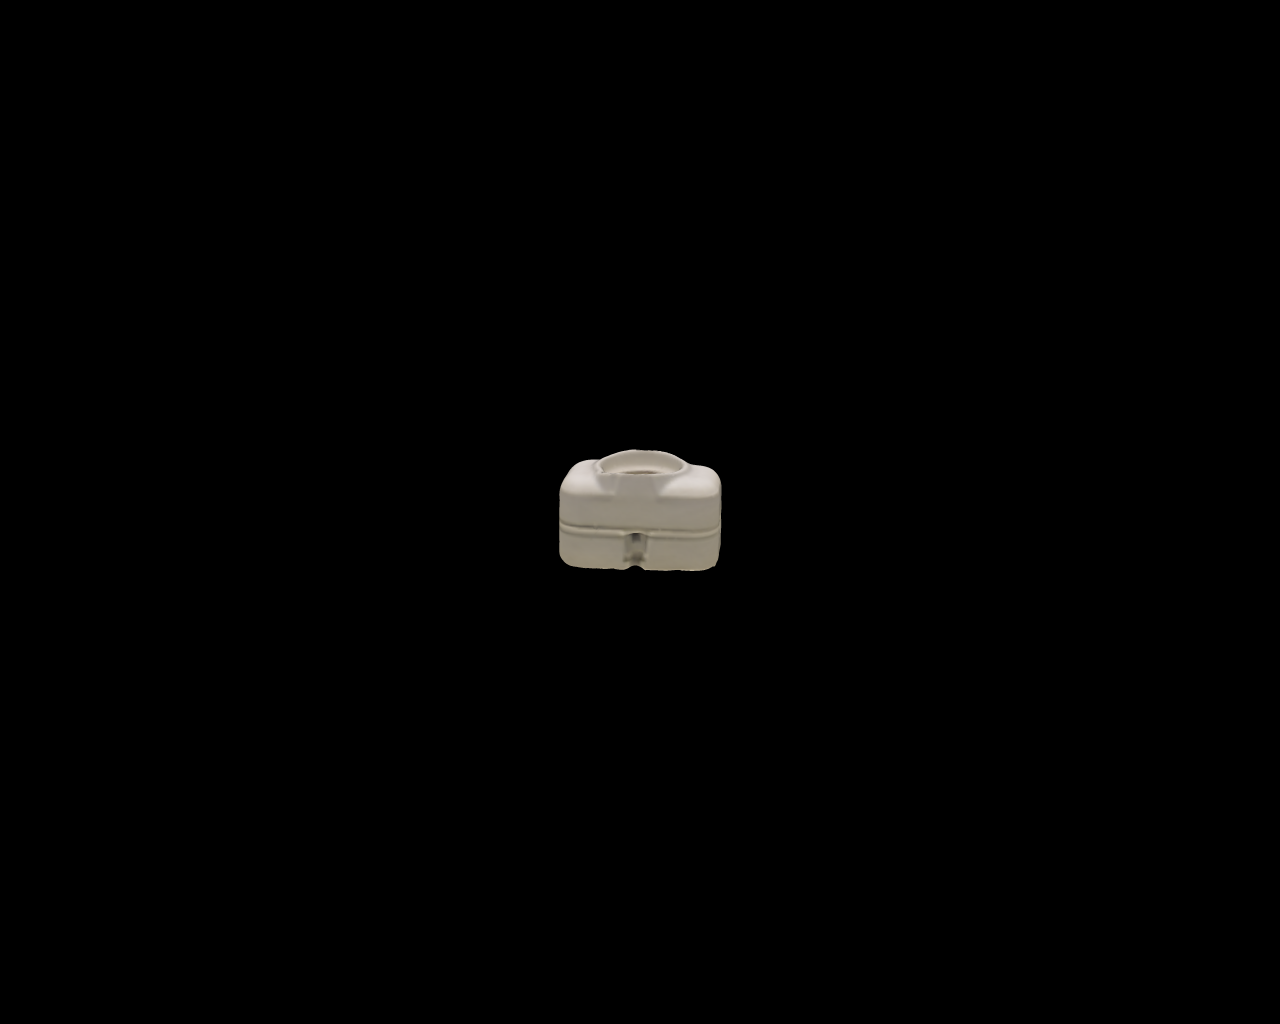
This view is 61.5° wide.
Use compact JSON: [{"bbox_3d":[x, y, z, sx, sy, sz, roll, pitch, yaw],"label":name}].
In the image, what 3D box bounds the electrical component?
[{"bbox_3d":[0.001,-0.003,0.650,0.095,0.059,0.054,3,20,7],"label":"electrical component"}]
